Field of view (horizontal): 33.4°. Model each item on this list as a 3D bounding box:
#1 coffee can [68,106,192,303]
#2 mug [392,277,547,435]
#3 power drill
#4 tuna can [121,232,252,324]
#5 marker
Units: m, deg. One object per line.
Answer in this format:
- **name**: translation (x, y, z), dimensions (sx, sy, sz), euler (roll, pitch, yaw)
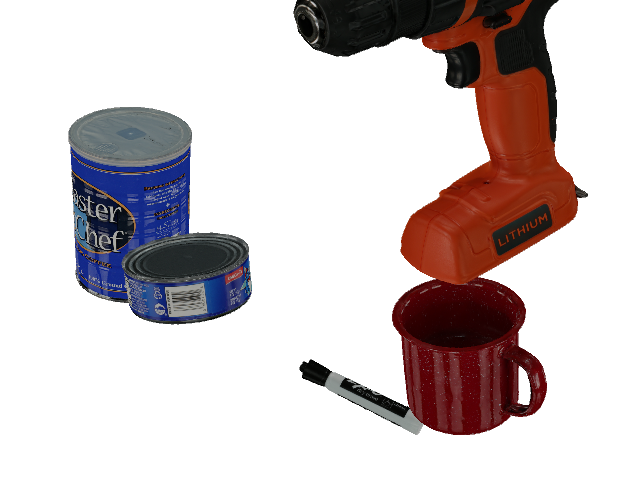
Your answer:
- **coffee can**: translation (-0.164, -0.032, 0.929), dimensions (0.103, 0.140, 0.103), euler (4, 31, -2)
- **mug**: translation (0.109, 0.087, 0.757), dimensions (0.117, 0.081, 0.093), euler (20, 40, 38)
- **power drill**: translation (0.073, -0.074, 0.545), dimensions (0.184, 0.188, 0.057), euler (-26, 37, -27)
- **tuna can**: translation (-0.089, 0.025, 0.721), dimensions (0.086, 0.034, 0.086), euler (-4, 20, 1)
- **marker**: translation (0.036, 0.138, 0.948), dimensions (0.121, 0.020, 0.020), euler (25, 7, 16)
